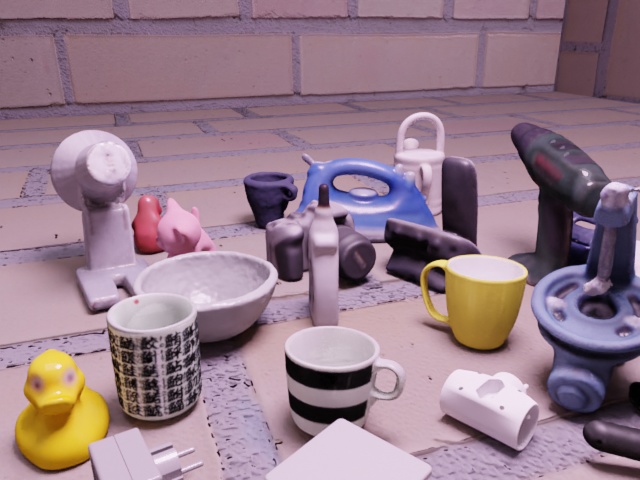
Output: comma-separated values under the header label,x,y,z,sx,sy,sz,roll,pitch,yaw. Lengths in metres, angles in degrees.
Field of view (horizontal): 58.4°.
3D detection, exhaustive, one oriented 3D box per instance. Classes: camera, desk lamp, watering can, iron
label,x,y,z,sx,sy,sz,roll,pitch,yaw
camera,0.008,0.003,0.839,0.143,0.101,0.136,-12,23,-28
desk lamp,-0.296,-0.041,0.800,0.118,0.214,0.202,-12,24,-28
watering can,0.189,-0.152,1.118,0.101,0.194,0.172,-10,23,-24
iron,0.083,-0.079,0.999,0.258,0.141,0.118,2,21,6

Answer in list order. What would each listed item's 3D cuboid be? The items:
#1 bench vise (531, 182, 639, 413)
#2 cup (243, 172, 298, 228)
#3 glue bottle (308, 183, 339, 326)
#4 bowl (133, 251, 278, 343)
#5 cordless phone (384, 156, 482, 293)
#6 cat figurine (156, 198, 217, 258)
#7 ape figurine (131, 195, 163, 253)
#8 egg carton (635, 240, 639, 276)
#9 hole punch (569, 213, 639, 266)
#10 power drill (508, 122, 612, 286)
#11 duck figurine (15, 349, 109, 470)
label,x,y,z,sx,sy,sz,roll,pitch,yaw
bench vise,0.278,0.035,0.580,0.121,0.220,0.208,6,21,16
cup,-0.082,-0.067,1.036,0.117,0.095,0.092,18,27,40
glue bottle,0.005,0.016,0.702,0.037,0.173,0.078,-3,21,-6
bowl,-0.133,0.075,0.685,0.167,0.075,0.167,0,21,0
cordless phone,0.163,-0.034,0.815,0.147,0.185,0.094,17,27,39
cat figurine,-0.200,-0.009,0.848,0.067,0.118,0.128,2,21,7
ape figurine,-0.276,-0.030,0.942,0.077,0.092,0.076,7,22,19
egg carton,0.422,0.050,0.752,0.151,0.069,0.107,-18,27,-38
hole punch,0.411,-0.007,0.874,0.101,0.091,0.108,-10,23,-25
power drill,0.325,-0.049,0.820,0.076,0.208,0.229,-4,21,-9
duck figurine,-0.231,0.137,0.506,0.078,0.086,0.104,-10,23,-23
